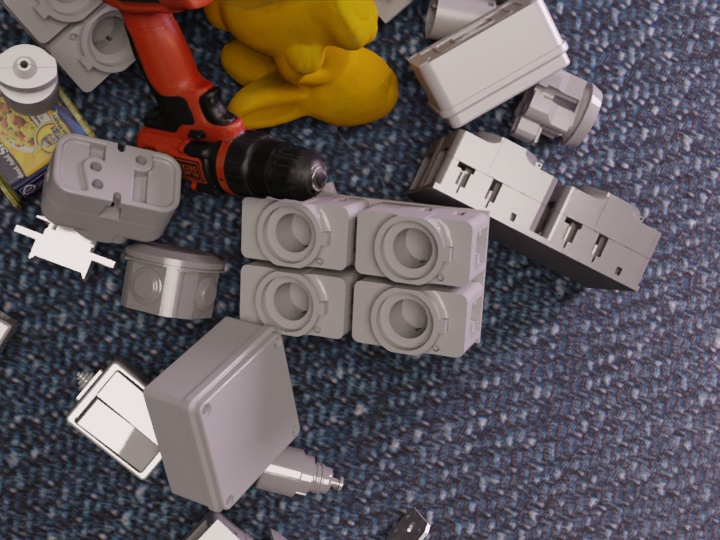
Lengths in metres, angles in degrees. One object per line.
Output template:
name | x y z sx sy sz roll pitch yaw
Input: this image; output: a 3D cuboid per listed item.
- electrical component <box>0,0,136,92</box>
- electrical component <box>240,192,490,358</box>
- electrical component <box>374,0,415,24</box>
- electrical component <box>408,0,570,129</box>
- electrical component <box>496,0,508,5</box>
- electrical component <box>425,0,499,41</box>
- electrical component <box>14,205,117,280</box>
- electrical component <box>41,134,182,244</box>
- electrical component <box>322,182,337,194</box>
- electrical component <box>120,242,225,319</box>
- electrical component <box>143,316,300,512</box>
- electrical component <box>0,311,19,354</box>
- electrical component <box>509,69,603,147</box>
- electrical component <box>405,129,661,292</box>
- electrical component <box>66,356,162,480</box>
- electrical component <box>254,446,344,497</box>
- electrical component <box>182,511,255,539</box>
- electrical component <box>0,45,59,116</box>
electrical component | -0.182 -0.240 0.834 0.186 0.060 0.105 -44 136 -6
electrical component | 0.000 0.000 0.841 0.186 0.060 0.105 8 104 19
electrical component | 0.005 -0.268 0.889 0.063 0.078 0.121 -39 97 15
electrical component | 0.103 -0.168 0.866 0.113 0.078 0.057 -29 107 3
electrical component | 0.134 -0.275 0.920 0.076 0.047 0.083 31 86 -8
electrical component | 0.100 -0.211 0.917 0.081 0.043 0.043 9 89 -9
electrical component | -0.231 -0.030 0.865 0.081 0.042 0.063 21 83 -9
electrical component | -0.191 -0.059 0.821 0.095 0.059 0.053 11 57 -23
electrical component | -0.020 -0.042 0.899 0.043 0.043 0.062 -21 93 -9
electrical component | -0.151 0.008 0.860 0.080 0.080 0.051 10 94 -10
electrical component | -0.105 0.110 0.836 0.109 0.056 0.108 -44 136 -44
electrical component | -0.320 0.058 0.847 0.066 0.047 0.076 32 86 -8
electrical component | 0.170 -0.141 0.923 0.057 0.058 0.078 23 87 -6
electrical component | 0.143 -0.051 0.894 0.186 0.105 0.060 26 86 -9
electrical component | -0.190 0.114 0.863 0.096 0.061 0.061 40 84 -8
electrical component | -0.053 0.169 0.897 0.078 0.040 0.040 16 88 -9
electrical component | -0.088 0.298 0.882 0.186 0.060 0.105 45 84 -7
electrical component | -0.243 -0.141 0.786 0.043 0.081 0.043 1 88 -14
